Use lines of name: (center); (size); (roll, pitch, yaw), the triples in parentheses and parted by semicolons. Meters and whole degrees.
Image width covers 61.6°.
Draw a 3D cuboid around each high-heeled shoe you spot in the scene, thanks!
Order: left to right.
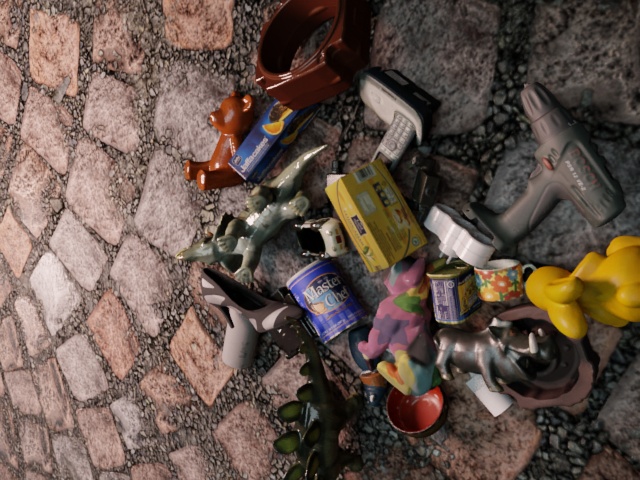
high-heeled shoe: (-0.141, 0.107, 1.084); (0.249, 0.086, 0.145); (-14, 100, 36)

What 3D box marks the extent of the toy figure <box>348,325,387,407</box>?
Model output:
toy figure: (0.096, 0.245, 1.042); (0.058, 0.064, 0.154); (-18, 88, 25)

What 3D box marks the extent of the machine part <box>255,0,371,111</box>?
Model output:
machine part: (-0.015, -0.343, 0.939); (0.202, 0.087, 0.201); (-13, 63, 38)

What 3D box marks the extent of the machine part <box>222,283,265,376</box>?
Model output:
machine part: (-0.172, 0.201, 1.211); (0.079, 0.079, 0.243); (24, 111, 29)

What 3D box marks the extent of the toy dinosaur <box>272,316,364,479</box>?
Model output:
toy dinosaur: (-0.002, 0.356, 1.051); (0.105, 0.198, 0.470); (-4, 99, 32)

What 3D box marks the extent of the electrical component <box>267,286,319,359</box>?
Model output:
electrical component: (-0.059, 0.167, 1.139); (0.115, 0.058, 0.134); (-46, 74, 30)

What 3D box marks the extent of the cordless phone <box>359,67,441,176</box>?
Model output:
cordless phone: (0.109, -0.191, 0.940); (0.147, 0.089, 0.184); (43, 128, 20)

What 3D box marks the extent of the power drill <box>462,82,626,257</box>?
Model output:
power drill: (0.321, -0.091, 0.818); (0.207, 0.086, 0.232); (-43, 77, 25)

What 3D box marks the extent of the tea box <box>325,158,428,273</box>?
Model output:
tea box: (0.096, -0.041, 0.917); (0.169, 0.098, 0.068); (63, 154, 0)

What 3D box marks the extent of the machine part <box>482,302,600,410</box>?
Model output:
machine part: (0.349, 0.182, 0.860); (0.180, 0.056, 0.179); (8, 103, 35)

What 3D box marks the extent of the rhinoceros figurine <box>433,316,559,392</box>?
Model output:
rhinoceros figurine: (0.272, 0.175, 0.842); (0.190, 0.073, 0.112); (-5, 85, 40)

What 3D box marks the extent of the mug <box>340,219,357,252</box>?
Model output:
mug: (0.084, -0.041, 0.986); (0.110, 0.081, 0.107); (-18, 91, 10)

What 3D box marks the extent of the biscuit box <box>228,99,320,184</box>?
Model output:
biscuit box: (-0.091, -0.204, 1.050); (0.063, 0.059, 0.202); (43, 102, 20)

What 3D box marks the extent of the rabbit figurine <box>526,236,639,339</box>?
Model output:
rabbit figurine: (0.377, 0.077, 0.764); (0.173, 0.162, 0.121); (-2, 110, 41)

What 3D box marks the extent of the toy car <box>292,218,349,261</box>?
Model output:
toy car: (-0.002, -0.003, 1.024); (0.202, 0.056, 0.073); (-177, 70, -71)

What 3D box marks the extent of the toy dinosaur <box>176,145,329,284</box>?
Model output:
toy dinosaur: (-0.113, -0.054, 1.087); (0.405, 0.192, 0.131); (-42, 111, 15)

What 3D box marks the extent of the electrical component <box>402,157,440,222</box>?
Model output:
electrical component: (0.171, -0.091, 0.923); (0.045, 0.078, 0.102); (10, 115, -5)

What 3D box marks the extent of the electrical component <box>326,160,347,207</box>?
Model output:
electrical component: (0.044, -0.107, 1.034); (0.063, 0.021, 0.094); (5, 101, 34)

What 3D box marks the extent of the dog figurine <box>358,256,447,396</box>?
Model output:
dog figurine: (0.167, 0.134, 0.940); (0.192, 0.108, 0.219); (41, 117, 40)

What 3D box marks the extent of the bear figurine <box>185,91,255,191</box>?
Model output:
bear figurine: (-0.204, -0.211, 1.122); (0.120, 0.132, 0.195); (37, 127, 48)
